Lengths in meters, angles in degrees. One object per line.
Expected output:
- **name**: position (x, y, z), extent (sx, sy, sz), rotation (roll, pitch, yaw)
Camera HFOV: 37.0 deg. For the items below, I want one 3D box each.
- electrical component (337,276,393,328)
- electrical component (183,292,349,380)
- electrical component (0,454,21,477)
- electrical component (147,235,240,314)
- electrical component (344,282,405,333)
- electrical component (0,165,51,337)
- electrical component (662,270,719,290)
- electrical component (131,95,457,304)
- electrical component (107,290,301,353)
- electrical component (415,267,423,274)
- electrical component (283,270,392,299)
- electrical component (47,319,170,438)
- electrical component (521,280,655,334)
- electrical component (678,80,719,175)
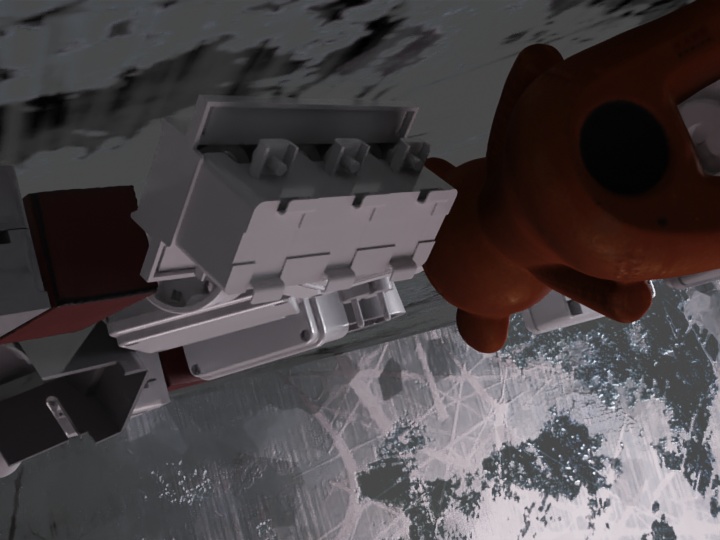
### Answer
- **electrical component**: position (0.000, 0.000, 0.722), extent (0.083, 0.075, 0.047), rotation (-14, 173, -14)
- **electrical component**: position (-0.075, 0.029, 0.788), extent (0.113, 0.078, 0.057), rotation (-18, 176, 24)
- **electrical component**: position (-0.266, 0.129, 0.817), extent (0.044, 0.044, 0.065), rotation (-9, 166, -43)
- **electrical component**: position (-0.087, -0.005, 0.577), extent (0.055, 0.055, 0.047), rotation (-17, 177, 13)
- **electrical component**: position (-0.020, 0.023, 0.932), extent (0.108, 0.060, 0.108), rotation (-15, 174, -2)
- **electrical component**: position (-0.194, 0.008, 0.404), extent (0.089, 0.061, 0.150), rotation (-10, 171, -41)
- **electrical component**: position (0.228, -0.052, 0.677), extent (0.109, 0.108, 0.056), rotation (-11, 169, -37)
- **electrical component**: position (-0.021, -0.028, 0.440), extent (0.121, 0.063, 0.078), rotation (-8, 130, -48)
- **electrical component**: position (-0.096, 0.010, 0.665), extent (0.109, 0.056, 0.108), rotation (-15, 173, -2)
- **electrical component**: position (0.039, -0.029, 0.660), extent (0.057, 0.058, 0.078), rotation (-13, 174, -42)
- **electrical component**: position (-0.012, -0.024, 0.575), extent (0.078, 0.057, 0.113), rotation (-16, 174, 8)
- **electrical component**: position (-0.200, 0.071, 0.793), extent (0.062, 0.089, 0.150), rotation (-12, 173, -28)
- **electrical component**: position (0.179, -0.012, 0.900), extent (0.109, 0.108, 0.056), rotation (-11, 169, -35)
- **electrical component**: position (0.175, -0.061, 0.503), extent (0.060, 0.108, 0.108), rotation (-19, 176, -30)
